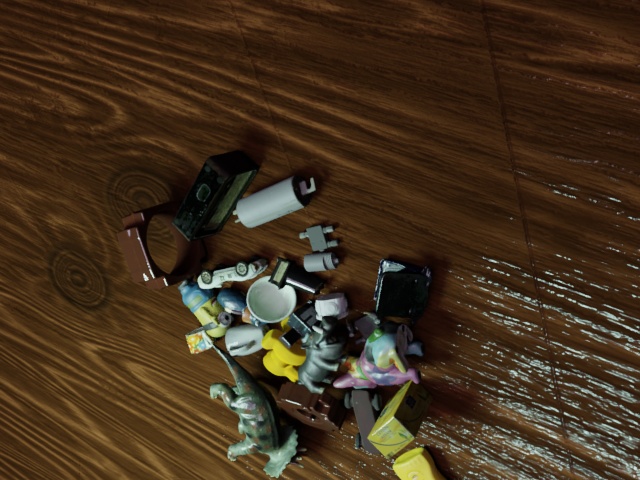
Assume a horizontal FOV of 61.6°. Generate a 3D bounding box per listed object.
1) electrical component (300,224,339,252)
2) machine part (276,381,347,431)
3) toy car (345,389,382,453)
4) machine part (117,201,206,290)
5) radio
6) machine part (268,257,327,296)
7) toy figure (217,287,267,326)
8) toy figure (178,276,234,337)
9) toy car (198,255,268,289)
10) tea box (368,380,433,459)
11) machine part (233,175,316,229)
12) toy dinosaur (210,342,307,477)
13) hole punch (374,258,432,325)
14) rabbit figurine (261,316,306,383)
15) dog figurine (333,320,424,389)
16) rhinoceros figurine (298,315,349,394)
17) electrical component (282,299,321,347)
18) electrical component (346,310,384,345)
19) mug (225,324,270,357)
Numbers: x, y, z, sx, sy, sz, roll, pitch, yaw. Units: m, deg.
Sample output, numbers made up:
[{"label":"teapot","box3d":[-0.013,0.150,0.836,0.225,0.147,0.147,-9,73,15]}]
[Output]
[{"label":"electrical component","box3d":[-0.003,-0.004,1.275,0.094,0.021,0.063,-12,100,27]},{"label":"machine part","box3d":[-0.022,0.416,1.336,0.179,0.056,0.179,19,150,12]},{"label":"toy car","box3d":[0.119,0.439,1.312,0.089,0.053,0.201,-3,115,25]},{"label":"machine part","box3d":[-0.400,0.012,1.366,0.087,0.201,0.200,-13,99,30]},{"label":"radio","box3d":[-0.257,-0.104,1.305,0.073,0.131,0.229,42,117,12]},{"label":"machine part","box3d":[-0.055,0.095,1.305,0.139,0.039,0.084,19,77,17]},{"label":"toy figure","box3d":[-0.194,0.176,1.395,0.155,0.057,0.064,30,82,16]},{"label":"toy figure","box3d":[-0.306,0.177,1.439,0.180,0.082,0.089,46,137,-1]},{"label":"toy car","box3d":[-0.224,0.084,1.376,0.202,0.073,0.056,-13,95,28]},{"label":"tea box","box3d":[0.185,0.399,1.216,0.068,0.169,0.098,44,117,6]},{"label":"machine part","box3d":[-0.111,-0.088,1.271,0.243,0.079,0.079,-19,96,28]},{"label":"toy dinosaur","box3d":[-0.160,0.448,1.381,0.192,0.131,0.404,-8,110,24]},{"label":"hole punch","box3d":[0.179,0.107,1.195,0.116,0.092,0.142,7,106,-6]},{"label":"rabbit figurine","box3d":[-0.076,0.289,1.360,0.162,0.122,0.173,40,132,0]},{"label":"dog figurine","box3d":[0.116,0.276,1.231,0.219,0.108,0.191,-18,132,30]},{"label":"rhinoceros figurine","box3d":[0.005,0.260,1.232,0.112,0.073,0.190,29,116,19]},{"label":"electrical component","box3d":[-0.041,0.203,1.293,0.075,0.119,0.047,44,132,16]},{"label":"electrical component","box3d":[0.110,0.204,1.267,0.102,0.045,0.078,-25,91,29]},{"label":"mug","box3d":[-0.185,0.257,1.393,0.107,0.109,0.080,-20,97,18]}]
